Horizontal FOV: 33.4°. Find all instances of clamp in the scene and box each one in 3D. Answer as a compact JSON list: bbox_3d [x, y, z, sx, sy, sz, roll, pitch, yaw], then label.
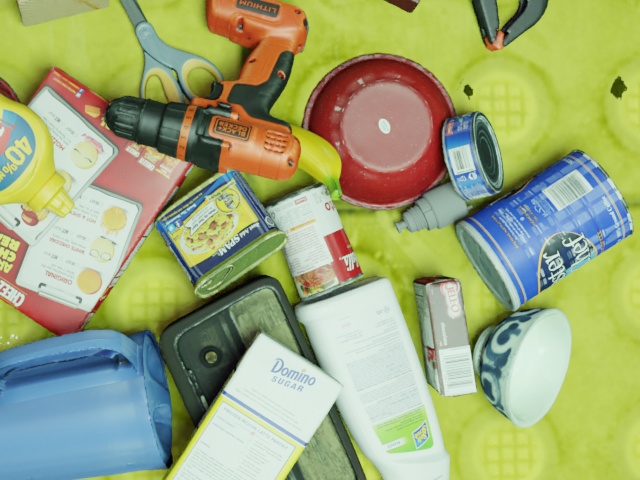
[{"bbox_3d":[0.193,-0.280,1.082,0.120,0.039,0.171,26,89,-2],"label":"clamp"}]

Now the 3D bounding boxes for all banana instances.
[{"bbox_3d":[-0.058,-0.096,1.045,0.198,0.069,0.037,20,120,13],"label":"banana"}]

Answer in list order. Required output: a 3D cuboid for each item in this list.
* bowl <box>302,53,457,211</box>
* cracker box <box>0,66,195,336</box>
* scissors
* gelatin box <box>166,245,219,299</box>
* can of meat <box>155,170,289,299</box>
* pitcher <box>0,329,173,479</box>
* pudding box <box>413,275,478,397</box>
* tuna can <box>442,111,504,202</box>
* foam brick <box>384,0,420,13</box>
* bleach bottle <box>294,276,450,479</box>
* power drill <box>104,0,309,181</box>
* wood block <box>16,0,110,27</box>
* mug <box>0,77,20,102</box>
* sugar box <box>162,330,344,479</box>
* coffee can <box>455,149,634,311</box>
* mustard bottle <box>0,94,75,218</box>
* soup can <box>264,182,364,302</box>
[{"bbox_3d":[0.064,-0.111,1.067,0.162,0.055,0.162,0,90,-3],"label":"bowl"},{"bbox_3d":[-0.246,-0.034,1.040,0.164,0.072,0.213,34,89,-2],"label":"cracker box"},{"bbox_3d":[-0.155,-0.205,1.073,0.096,0.016,0.202,-12,91,-5],"label":"scissors"},{"bbox_3d":[-0.098,0.004,1.069,0.089,0.030,0.073,-37,91,-1],"label":"gelatin box"},{"bbox_3d":[-0.096,-0.008,1.017,0.102,0.057,0.084,-35,76,0],"label":"can of meat"},{"bbox_3d":[-0.266,0.163,1.007,0.243,0.145,0.149,-10,93,-1],"label":"pitcher"},{"bbox_3d":[0.122,0.092,1.052,0.039,0.090,0.113,-7,91,-2],"label":"pudding box"},{"bbox_3d":[0.152,-0.083,1.054,0.034,0.086,0.086,-14,91,26],"label":"tuna can"},{"bbox_3d":[0.088,-0.276,1.070,0.053,0.051,0.078,26,88,-4],"label":"foam brick"},{"bbox_3d":[0.061,0.168,1.061,0.102,0.068,0.251,-19,93,-10],"label":"bleach bottle"},{"bbox_3d":[-0.095,-0.152,1.019,0.184,0.057,0.187,15,62,-3],"label":"power drill"},{"bbox_3d":[-0.272,-0.324,1.023,0.090,0.091,0.206,-17,91,-13],"label":"wood block"},{"bbox_3d":[-0.353,-0.121,1.028,0.117,0.081,0.093,-11,91,-3],"label":"mug"},{"bbox_3d":[-0.064,0.180,0.971,0.093,0.048,0.176,34,85,-4],"label":"sugar box"},{"bbox_3d":[0.220,-0.010,1.052,0.140,0.103,0.103,-32,92,-3],"label":"coffee can"},{"bbox_3d":[-0.300,-0.089,0.962,0.191,0.058,0.096,42,92,-14],"label":"mustard bottle"},{"bbox_3d":[-0.007,0.001,1.056,0.068,0.068,0.102,-23,91,-3],"label":"soup can"}]
